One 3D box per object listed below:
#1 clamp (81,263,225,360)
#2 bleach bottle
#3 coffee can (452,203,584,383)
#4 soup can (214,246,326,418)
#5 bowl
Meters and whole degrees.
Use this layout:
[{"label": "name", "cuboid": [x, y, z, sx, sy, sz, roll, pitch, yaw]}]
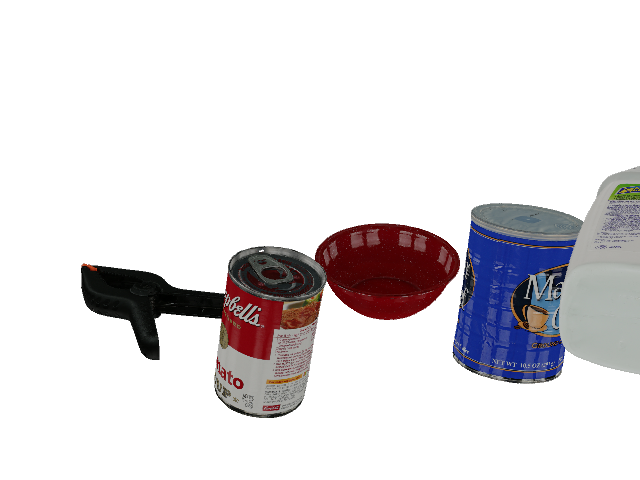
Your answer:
[{"label": "clamp", "cuboid": [-0.185, 0.067, 1.112, 0.210, 0.036, 0.164, 15, 20, 29]}, {"label": "bleach bottle", "cuboid": [0.219, 0.002, 0.684, 0.103, 0.068, 0.250, 9, 23, 19]}, {"label": "coffee can", "cuboid": [0.180, 0.046, 0.977, 0.103, 0.140, 0.103, 5, 16, -2]}, {"label": "soup can", "cuboid": [-0.037, 0.064, 0.748, 0.068, 0.102, 0.068, 8, 28, -4]}, {"label": "bowl", "cuboid": [0.074, 0.042, 1.199, 0.162, 0.055, 0.162, 0, 30, 0]}]
